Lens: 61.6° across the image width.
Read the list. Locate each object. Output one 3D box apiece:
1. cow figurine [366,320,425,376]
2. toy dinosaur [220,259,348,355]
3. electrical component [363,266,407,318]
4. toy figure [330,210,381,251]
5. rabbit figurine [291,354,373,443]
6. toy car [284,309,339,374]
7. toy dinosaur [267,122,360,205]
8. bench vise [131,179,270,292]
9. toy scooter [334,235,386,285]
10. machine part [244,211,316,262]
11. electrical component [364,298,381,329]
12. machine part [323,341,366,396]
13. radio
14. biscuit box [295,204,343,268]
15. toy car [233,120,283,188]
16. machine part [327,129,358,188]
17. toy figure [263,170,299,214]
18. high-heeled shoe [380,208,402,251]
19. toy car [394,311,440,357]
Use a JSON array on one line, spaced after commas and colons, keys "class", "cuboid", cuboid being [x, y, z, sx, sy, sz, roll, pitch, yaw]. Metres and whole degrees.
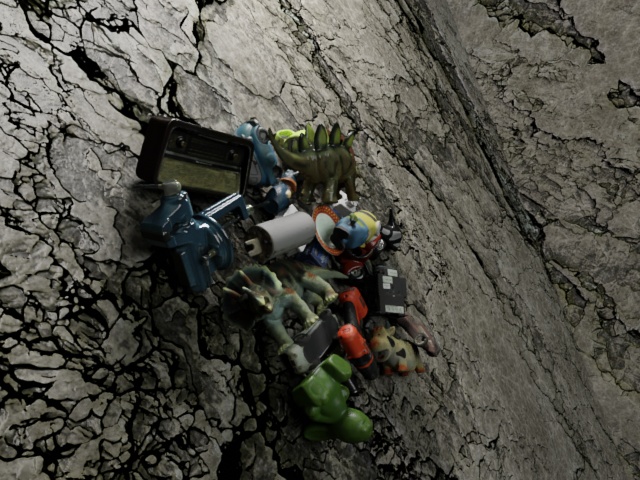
[{"class": "cow figurine", "cuboid": [0.191, 0.285, 1.395, 0.194, 0.085, 0.127, 22, 51, -48]}, {"class": "toy dinosaur", "cuboid": [-0.074, 0.103, 1.146, 0.192, 0.131, 0.405, 46, 24, 2]}, {"class": "electrical component", "cuboid": [0.172, 0.135, 1.405, 0.115, 0.058, 0.134, 14, 68, -41]}, {"class": "toy figure", "cuboid": [0.087, -0.027, 1.314, 0.180, 0.082, 0.089, -16, 74, -55]}, {"class": "rabbit figurine", "cuboid": [0.022, 0.347, 1.081, 0.170, 0.159, 0.121, 47, 37, 7]}, {"class": "toy car", "cuboid": [-0.011, 0.222, 1.199, 0.202, 0.056, 0.073, -39, 107, -57]}, {"class": "toy dinosaur", "cuboid": [0.004, -0.186, 1.314, 0.471, 0.105, 0.198, -12, 103, -64]}, {"class": "bench vise", "cuboid": [-0.216, -0.031, 1.012, 0.240, 0.129, 0.223, -38, 116, -43]}, {"class": "toy scooter", "cuboid": [0.086, 0.023, 1.409, 0.135, 0.075, 0.184, 37, 51, 5]}, {"class": "machine part", "cuboid": [-0.082, -0.010, 1.142, 0.243, 0.079, 0.079, -24, 89, -56]}, {"class": "electrical component", "cuboid": [0.132, 0.185, 1.413, 0.063, 0.021, 0.094, 45, 61, -22]}, {"class": "machine part", "cuboid": [0.056, 0.303, 1.253, 0.138, 0.039, 0.084, 57, 27, -6]}, {"class": "radio", "cuboid": [-0.242, -0.163, 1.077, 0.229, 0.073, 0.131, 6, 102, -52]}, {"class": "biscuit box", "cuboid": [-0.003, -0.004, 1.343, 0.059, 0.063, 0.203, 47, 38, -25]}, {"class": "toy car", "cuboid": [-0.163, -0.184, 1.229, 0.103, 0.109, 0.161, -32, 107, -33]}, {"class": "machine part", "cuboid": [0.036, -0.230, 1.539, 0.179, 0.056, 0.179, 28, 50, -39]}, {"class": "toy figure", "cuboid": [-0.092, -0.119, 1.300, 0.064, 0.057, 0.154, 17, 38, 9]}, {"class": "high-heeled shoe", "cuboid": [0.150, -0.005, 1.560, 0.249, 0.086, 0.145, -21, 118, -38]}, {"class": "toy car", "cuboid": [0.252, 0.239, 1.447, 0.089, 0.053, 0.202, 44, 0, -39]}]
